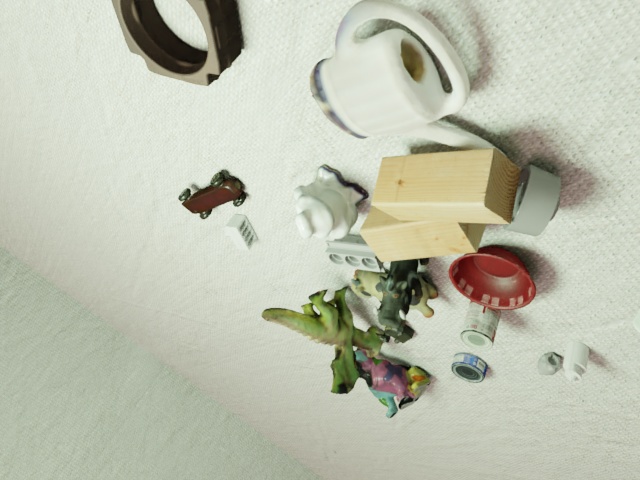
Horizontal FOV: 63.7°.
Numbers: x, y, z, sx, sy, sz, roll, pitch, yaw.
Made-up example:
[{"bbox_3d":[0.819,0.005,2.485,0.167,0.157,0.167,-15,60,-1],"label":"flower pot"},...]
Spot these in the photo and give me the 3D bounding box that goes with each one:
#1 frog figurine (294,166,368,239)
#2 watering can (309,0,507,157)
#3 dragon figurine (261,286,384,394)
[{"bbox_3d":[0.003,-0.051,1.008,0.136,0.163,0.121,45,144,-19],"label":"frog figurine"},{"bbox_3d":[0.128,-0.204,0.782,0.223,0.106,0.342,-7,140,43],"label":"watering can"},{"bbox_3d":[0.031,0.249,1.243,0.120,0.412,0.245,-32,73,36],"label":"dragon figurine"}]
